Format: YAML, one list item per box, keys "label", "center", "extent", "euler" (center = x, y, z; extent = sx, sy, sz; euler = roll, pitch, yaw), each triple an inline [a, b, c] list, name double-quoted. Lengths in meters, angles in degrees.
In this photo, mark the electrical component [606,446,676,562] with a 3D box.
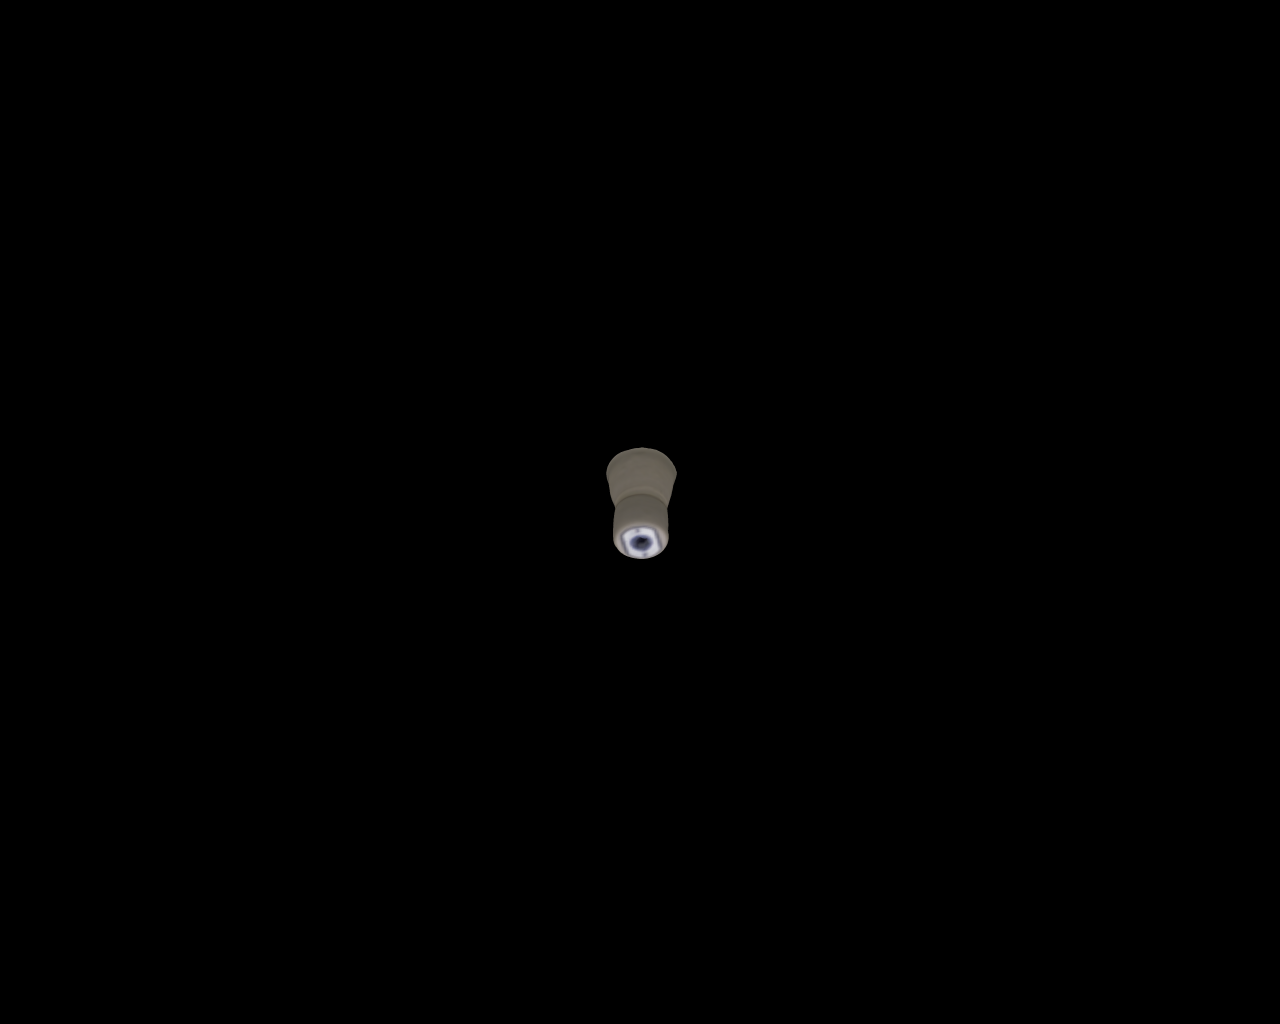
- label: "electrical component"
  center: [0.001, -0.003, 0.650]
  extent: [0.044, 0.044, 0.065]
  euler: [0, 44, 0]
